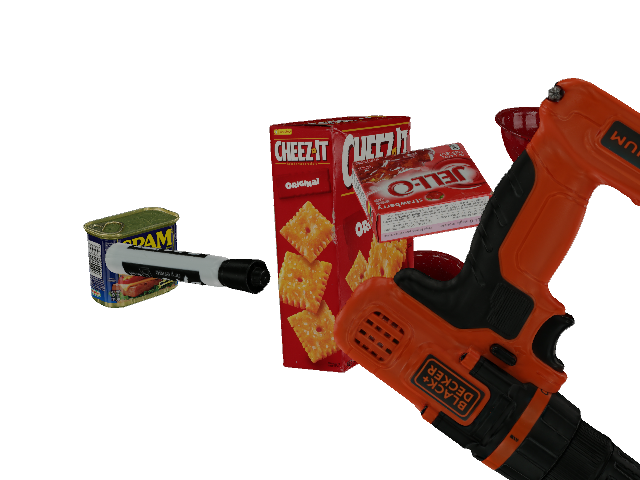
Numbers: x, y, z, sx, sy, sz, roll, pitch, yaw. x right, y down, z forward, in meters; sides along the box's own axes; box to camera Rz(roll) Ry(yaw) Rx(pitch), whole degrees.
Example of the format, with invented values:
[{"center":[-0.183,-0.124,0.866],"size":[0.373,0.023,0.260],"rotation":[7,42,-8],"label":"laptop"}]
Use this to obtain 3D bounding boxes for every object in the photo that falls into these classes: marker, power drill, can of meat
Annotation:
[{"center":[-0.077,0.015,0.612],"size":[0.121,0.020,0.020],"rotation":[6,4,38],"label":"marker"},{"center":[0.124,0.030,0.527],"size":[0.184,0.188,0.057],"rotation":[35,11,5],"label":"power drill"},{"center":[-0.201,0.018,1.148],"size":[0.058,0.084,0.101],"rotation":[18,25,41],"label":"can of meat"}]

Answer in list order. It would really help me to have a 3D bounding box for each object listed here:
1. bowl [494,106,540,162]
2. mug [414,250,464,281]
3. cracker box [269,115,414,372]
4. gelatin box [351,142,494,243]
[{"center":[0.268,-0.100,1.175],"size":[0.162,0.055,0.162],"rotation":[6,23,-3],"label":"bowl"},{"center":[0.126,0.075,1.185],"size":[0.093,0.081,0.117],"rotation":[-25,41,-32],"label":"mug"},{"center":[0.027,-0.004,0.974],"size":[0.072,0.214,0.163],"rotation":[3,10,28],"label":"cracker box"},{"center":[0.074,-0.036,0.780],"size":[0.089,0.030,0.073],"rotation":[-11,37,-7],"label":"gelatin box"}]
